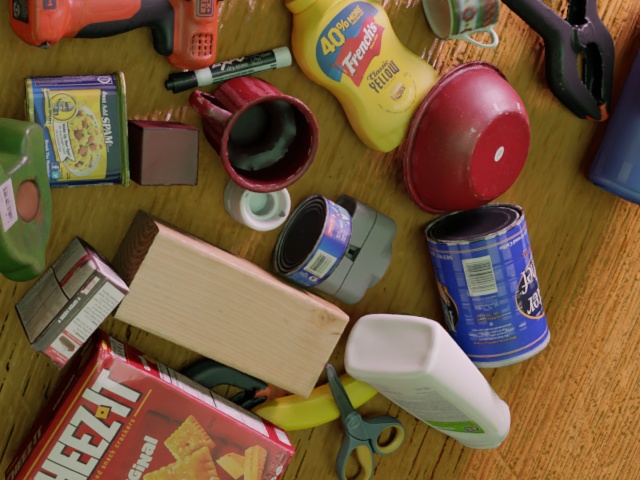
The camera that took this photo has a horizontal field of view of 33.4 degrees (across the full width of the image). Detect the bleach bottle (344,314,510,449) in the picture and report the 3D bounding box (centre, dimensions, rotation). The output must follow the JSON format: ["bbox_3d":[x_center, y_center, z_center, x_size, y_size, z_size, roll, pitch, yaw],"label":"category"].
[{"bbox_3d":[0.124,0.158,1.089,0.250,0.103,0.068,46,52,-49],"label":"bleach bottle"}]

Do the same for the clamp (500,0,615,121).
[{"bbox_3d":[0.249,-0.209,1.081,0.164,0.036,0.210,-32,119,-29],"label":"clamp"}]

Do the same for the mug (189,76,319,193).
[{"bbox_3d":[-0.068,-0.104,0.967,0.117,0.082,0.093,21,105,-31],"label":"mug"}]

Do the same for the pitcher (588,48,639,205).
[{"bbox_3d":[0.373,-0.152,1.103,0.149,0.145,0.243,22,97,-20],"label":"pitcher"}]

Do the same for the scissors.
[{"bbox_3d":[0.047,0.177,1.083,0.096,0.016,0.202,-27,135,-26],"label":"scissors"}]

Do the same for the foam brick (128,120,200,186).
[{"bbox_3d":[-0.143,-0.078,0.957,0.053,0.078,0.051,0,101,-21],"label":"foam brick"}]

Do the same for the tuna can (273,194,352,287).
[{"bbox_3d":[-0.007,0.001,1.022,0.033,0.086,0.086,28,91,-25],"label":"tuna can"}]

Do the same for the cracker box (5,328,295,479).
[{"bbox_3d":[-0.154,0.206,0.979,0.213,0.072,0.164,32,92,-18],"label":"cracker box"}]

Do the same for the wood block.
[{"bbox_3d":[-0.091,0.060,1.003,0.205,0.090,0.091,26,92,-24],"label":"wood block"}]

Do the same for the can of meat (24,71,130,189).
[{"bbox_3d":[-0.214,-0.096,0.938,0.083,0.057,0.102,-5,104,-18],"label":"can of meat"}]

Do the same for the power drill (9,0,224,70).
[{"bbox_3d":[-0.165,-0.234,0.900,0.187,0.057,0.184,-8,109,-34],"label":"power drill"}]

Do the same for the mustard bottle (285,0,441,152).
[{"bbox_3d":[0.030,-0.180,1.008,0.096,0.058,0.191,-46,113,-7],"label":"mustard bottle"}]

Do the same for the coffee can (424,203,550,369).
[{"bbox_3d":[0.171,0.045,1.090,0.102,0.103,0.140,-20,109,-15],"label":"coffee can"}]

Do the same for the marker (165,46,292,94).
[{"bbox_3d":[-0.085,-0.158,0.992,0.121,0.020,0.020,-17,108,-16],"label":"marker"}]

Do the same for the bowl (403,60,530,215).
[{"bbox_3d":[0.156,-0.091,1.046,0.161,0.055,0.162,-23,126,-35],"label":"bowl"}]

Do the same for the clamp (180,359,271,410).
[{"bbox_3d":[-0.133,0.168,1.040,0.171,0.039,0.120,2,106,-22],"label":"clamp"}]

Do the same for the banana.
[{"bbox_3d":[0.018,0.148,1.086,0.197,0.037,0.069,-32,116,-19],"label":"banana"}]

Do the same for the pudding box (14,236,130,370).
[{"bbox_3d":[-0.220,0.052,0.939,0.039,0.114,0.090,41,87,-25],"label":"pudding box"}]
